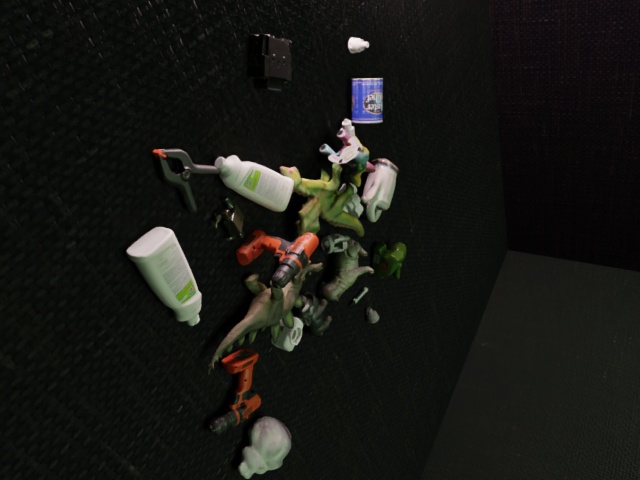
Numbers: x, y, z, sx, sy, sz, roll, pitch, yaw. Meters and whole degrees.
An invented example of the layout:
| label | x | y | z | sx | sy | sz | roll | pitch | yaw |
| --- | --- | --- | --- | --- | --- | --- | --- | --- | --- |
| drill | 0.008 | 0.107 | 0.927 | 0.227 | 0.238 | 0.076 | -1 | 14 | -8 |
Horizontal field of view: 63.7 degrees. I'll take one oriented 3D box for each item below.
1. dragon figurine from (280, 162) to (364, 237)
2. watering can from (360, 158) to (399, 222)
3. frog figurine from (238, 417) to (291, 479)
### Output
| label | x | y | z | sx | sy | sz | roll | pitch | yaw |
| --- | --- | --- | --- | --- | --- | --- | --- | --- | --- |
| dragon figurine | 0.005 | -0.077 | 1.539 | 0.247 | 0.122 | 0.402 | -52 | 128 | -26 |
| watering can | 0.201 | -0.182 | 1.798 | 0.345 | 0.104 | 0.226 | 40 | 64 | -75 |
| frog figurine | -0.163 | 0.583 | 1.445 | 0.161 | 0.121 | 0.138 | -27 | 88 | -42 |
